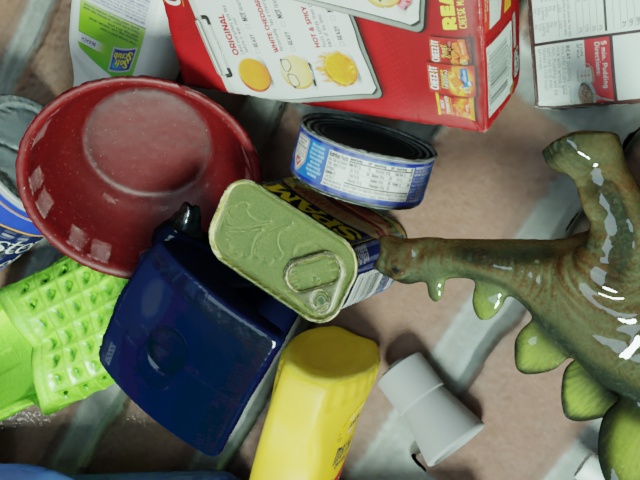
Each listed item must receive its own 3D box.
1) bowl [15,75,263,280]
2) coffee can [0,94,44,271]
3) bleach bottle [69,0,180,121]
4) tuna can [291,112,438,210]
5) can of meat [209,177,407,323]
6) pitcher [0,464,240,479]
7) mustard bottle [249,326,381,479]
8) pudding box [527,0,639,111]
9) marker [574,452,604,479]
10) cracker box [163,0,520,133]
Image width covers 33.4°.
[{"bbox_3d":[-0.118,-0.051,0.717,0.162,0.055,0.162,-1,128,-2],"label":"bowl"},{"bbox_3d":[-0.254,-0.030,0.802,0.141,0.102,0.103,-32,82,29],"label":"coffee can"},{"bbox_3d":[-0.132,-0.165,0.737,0.103,0.068,0.251,29,113,23],"label":"bleach bottle"},{"bbox_3d":[0.026,-0.048,0.651,0.086,0.086,0.034,23,110,25],"label":"tuna can"},{"bbox_3d":[-0.004,0.001,0.676,0.102,0.083,0.057,32,112,21],"label":"can of meat"},{"bbox_3d":[-0.171,0.225,0.777,0.243,0.149,0.145,-12,81,27],"label":"pitcher"},{"bbox_3d":[-0.016,0.157,0.699,0.058,0.096,0.192,21,108,14],"label":"mustard bottle"},{"bbox_3d":[0.172,-0.120,0.584,0.114,0.039,0.090,-2,96,28],"label":"pudding box"},{"bbox_3d":[0.202,0.165,0.614,0.121,0.020,0.020,35,113,12],"label":"marker"},{"bbox_3d":[0.006,-0.162,0.619,0.214,0.072,0.164,13,133,27],"label":"cracker box"}]
